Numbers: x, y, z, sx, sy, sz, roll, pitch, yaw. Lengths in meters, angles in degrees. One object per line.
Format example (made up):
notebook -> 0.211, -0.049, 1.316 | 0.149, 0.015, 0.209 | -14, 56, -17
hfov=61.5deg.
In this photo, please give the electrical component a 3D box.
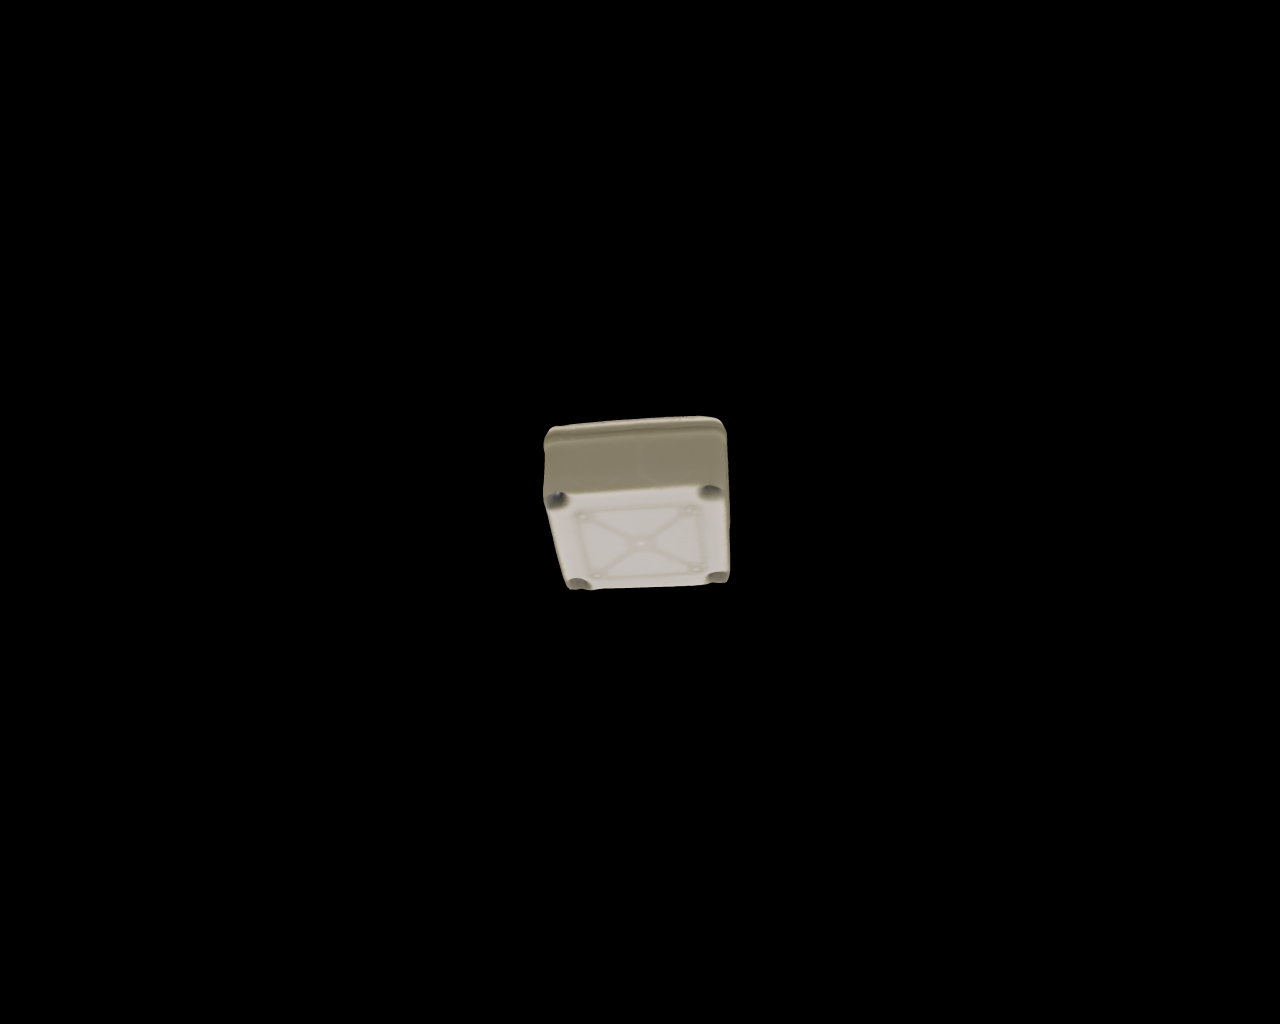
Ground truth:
electrical component -> 0.001, -0.003, 0.650 | 0.109, 0.056, 0.108 | -3, -37, 4
